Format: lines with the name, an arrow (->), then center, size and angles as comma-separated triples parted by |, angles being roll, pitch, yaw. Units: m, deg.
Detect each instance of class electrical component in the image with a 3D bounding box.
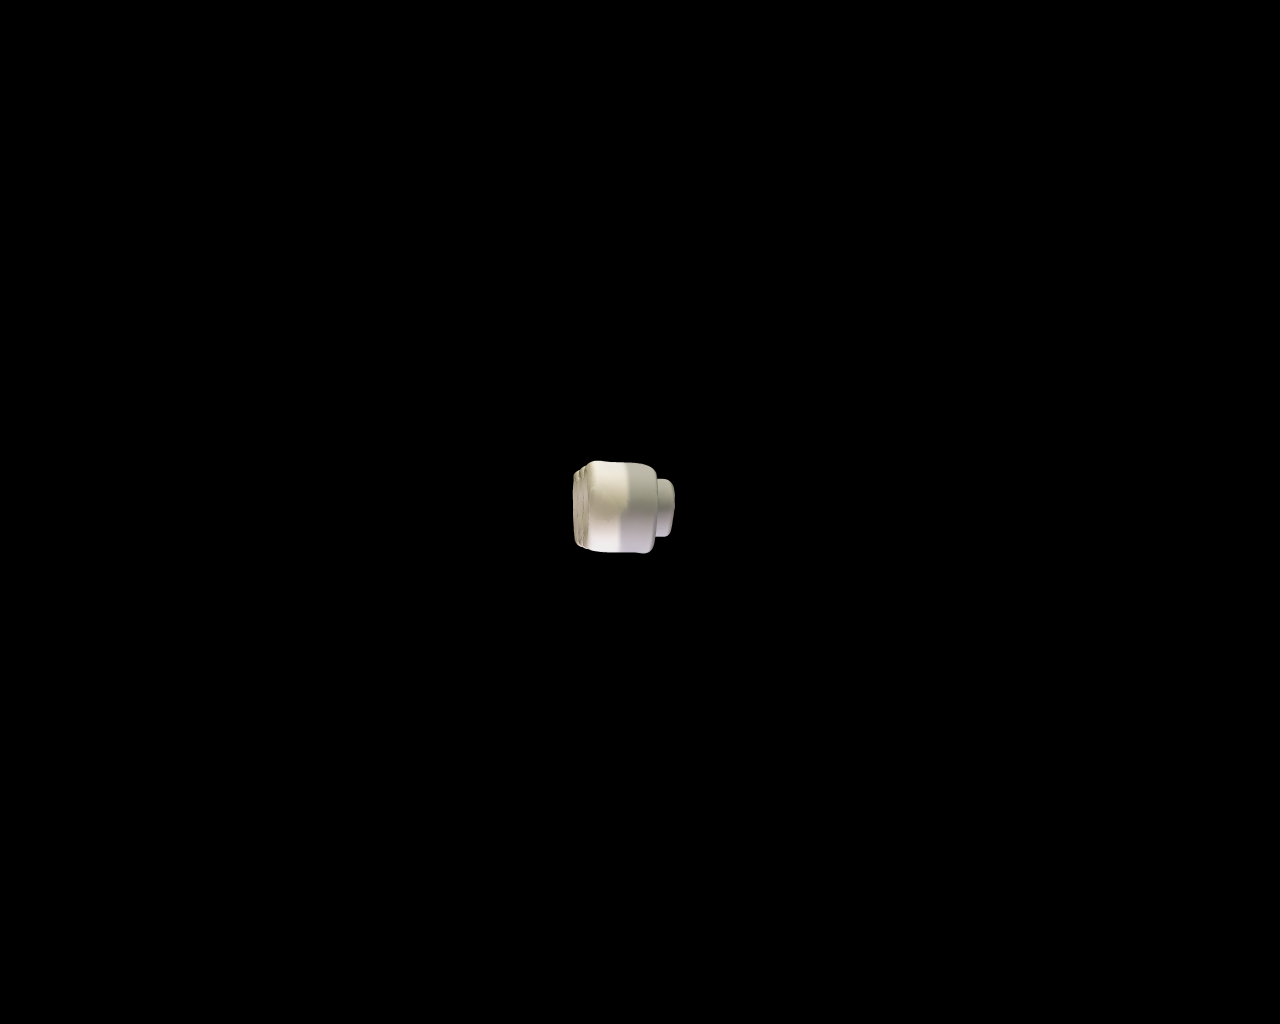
electrical component -> 0.001, -0.003, 0.650 | 0.074, 0.052, 0.138 | 0, 0, -7
